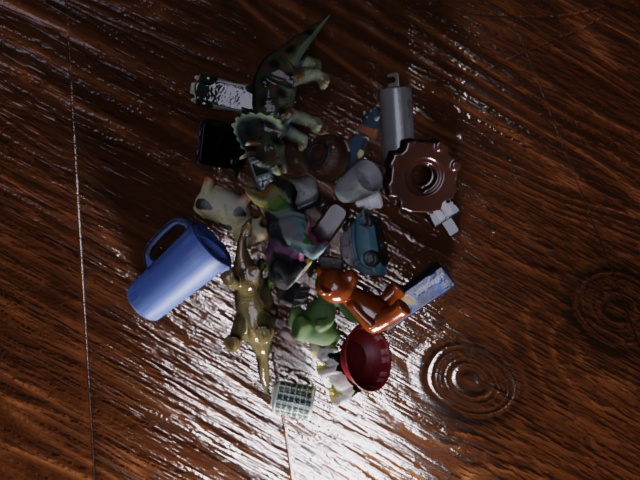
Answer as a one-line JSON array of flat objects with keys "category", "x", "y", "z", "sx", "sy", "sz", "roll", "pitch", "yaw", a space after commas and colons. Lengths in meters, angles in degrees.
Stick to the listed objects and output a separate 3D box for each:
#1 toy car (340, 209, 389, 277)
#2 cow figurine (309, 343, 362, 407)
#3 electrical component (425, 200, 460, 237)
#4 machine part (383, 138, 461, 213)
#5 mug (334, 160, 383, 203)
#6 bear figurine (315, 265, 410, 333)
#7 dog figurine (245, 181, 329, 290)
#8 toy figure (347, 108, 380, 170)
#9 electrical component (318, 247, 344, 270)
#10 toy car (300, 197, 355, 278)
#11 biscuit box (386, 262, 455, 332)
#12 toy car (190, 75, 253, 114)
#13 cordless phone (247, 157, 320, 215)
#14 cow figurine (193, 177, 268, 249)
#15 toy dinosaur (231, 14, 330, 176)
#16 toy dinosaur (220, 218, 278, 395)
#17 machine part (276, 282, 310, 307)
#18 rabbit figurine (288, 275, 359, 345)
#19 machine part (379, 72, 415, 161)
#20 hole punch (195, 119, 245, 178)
[{"category": "toy car", "x": 0.098, "y": 0.013, "z": 1.271, "sx": 0.103, "sy": 0.109, "sz": 0.161, "roll": -13, "pitch": 85, "yaw": 21}, {"category": "cow figurine", "x": 0.039, "y": 0.310, "z": 1.313, "sx": 0.098, "sy": 0.068, "sz": 0.167, "roll": -24, "pitch": 97, "yaw": -1}, {"category": "electrical component", "x": 0.293, "y": -0.062, "z": 1.281, "sx": 0.075, "sy": 0.048, "sz": 0.119, "roll": -30, "pitch": 91, "yaw": 5}, {"category": "machine part", "x": 0.228, "y": -0.145, "z": 1.208, "sx": 0.179, "sy": 0.056, "sz": 0.179, "roll": -2, "pitch": 105, "yaw": -6}, {"category": "mug", "x": 0.088, "y": -0.137, "z": 1.262, "sx": 0.080, "sy": 0.109, "sz": 0.107, "roll": 50, "pitch": 138, "yaw": -11}, {"category": "bear figurine", "x": 0.088, "y": 0.115, "z": 1.202, "sx": 0.132, "sy": 0.120, "sz": 0.195, "roll": -41, "pitch": 105, "yaw": 17}, {"category": "dog figurine", "x": -0.093, "y": -0.021, "z": 1.187, "sx": 0.219, "sy": 0.108, "sz": 0.191, "roll": 45, "pitch": 103, "yaw": 5}, {"category": "toy figure", "x": 0.097, "y": -0.238, "z": 1.269, "sx": 0.064, "sy": 0.057, "sz": 0.154, "roll": 37, "pitch": 99, "yaw": 20}, {"category": "electrical component", "x": 0.026, "y": 0.062, "z": 1.316, "sx": 0.063, "sy": 0.021, "sz": 0.094, "roll": 8, "pitch": 94, "yaw": 2}, {"category": "toy car", "x": -0.003, "y": -0.004, "z": 1.252, "sx": 0.089, "sy": 0.053, "sz": 0.202, "roll": 35, "pitch": 101, "yaw": 1}, {"category": "biscuit box", "x": 0.224, "y": 0.136, "z": 1.293, "sx": 0.203, "sy": 0.063, "sz": 0.059, "roll": -36, "pitch": 93, "yaw": 6}, {"category": "toy car", "x": -0.211, "y": -0.340, "z": 1.277, "sx": 0.202, "sy": 0.056, "sz": 0.073, "roll": 13, "pitch": 102, "yaw": 3}, {"category": "cordless phone", "x": -0.089, "y": -0.145, "z": 1.276, "sx": 0.147, "sy": 0.089, "sz": 0.184, "roll": -20, "pitch": 89, "yaw": 4}, {"category": "cow figurine", "x": -0.210, "y": -0.054, "z": 1.287, "sx": 0.195, "sy": 0.085, "sz": 0.127, "roll": 27, "pitch": 90, "yaw": -2}, {"category": "toy dinosaur", "x": -0.088, "y": -0.334, "z": 1.212, "sx": 0.192, "sy": 0.131, "sz": 0.404, "roll": 9, "pitch": 84, "yaw": -26}, {"category": "toy dinosaur", "x": -0.148, "y": 0.177, "z": 1.243, "sx": 0.105, "sy": 0.198, "sz": 0.470, "roll": 0, "pitch": 104, "yaw": 7}, {"category": "machine part", "x": -0.068, "y": 0.118, "z": 1.273, "sx": 0.039, "sy": 0.139, "sz": 0.084, "roll": 19, "pitch": 93, "yaw": -27}, {"category": "rabbit figurine", "x": 0.018, "y": 0.161, "z": 1.276, "sx": 0.159, "sy": 0.121, "sz": 0.170, "roll": 18, "pitch": 97, "yaw": -6}, {"category": "machine part", "x": 0.182, "y": -0.267, "z": 1.253, "sx": 0.079, "sy": 0.079, "sz": 0.243, "roll": -3, "pitch": 94, "yaw": 3}, {"category": "hole punch", "x": -0.238, "y": -0.225, "z": 1.282, "sx": 0.116, "sy": 0.092, "sz": 0.142, "roll": 6, "pitch": 93, "yaw": -26}]
